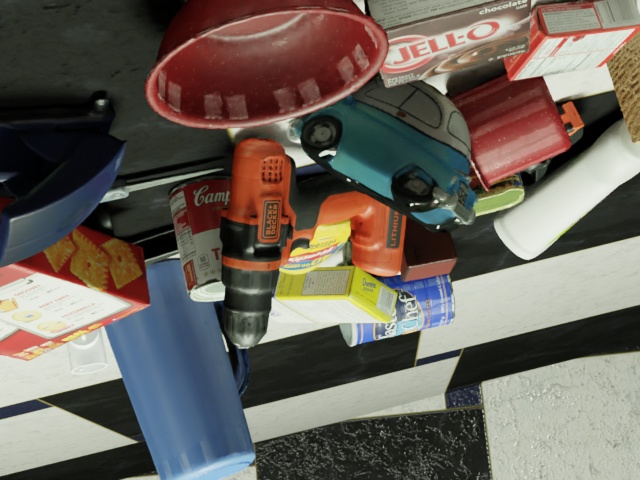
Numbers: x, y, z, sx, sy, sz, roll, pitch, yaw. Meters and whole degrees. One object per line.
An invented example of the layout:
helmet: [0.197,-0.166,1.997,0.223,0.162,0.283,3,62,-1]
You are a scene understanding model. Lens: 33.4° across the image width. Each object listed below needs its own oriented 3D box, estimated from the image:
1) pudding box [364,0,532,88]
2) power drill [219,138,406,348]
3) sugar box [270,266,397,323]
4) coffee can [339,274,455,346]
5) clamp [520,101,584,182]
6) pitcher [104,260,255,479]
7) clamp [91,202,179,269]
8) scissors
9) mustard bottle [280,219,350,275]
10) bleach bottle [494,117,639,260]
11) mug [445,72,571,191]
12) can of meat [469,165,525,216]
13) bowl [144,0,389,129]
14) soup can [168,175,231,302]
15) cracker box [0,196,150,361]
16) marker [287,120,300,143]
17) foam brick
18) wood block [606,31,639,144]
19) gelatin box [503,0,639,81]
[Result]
pudding box: [0.091,-0.153,0.758,0.113,0.039,0.090,-16,163,5]
power drill: [-0.006,0.001,0.967,0.187,0.184,0.057,-4,-165,-41]
sugar box: [-0.006,0.067,1.280,0.177,0.048,0.093,0,156,39]
coffee can: [0.096,0.076,1.411,0.140,0.103,0.103,-11,164,-9]
clamp: [0.203,-0.082,1.074,0.120,0.039,0.172,-28,166,-19]
pitcher: [-0.152,0.153,1.215,0.149,0.243,0.145,-20,163,-4]
clamp: [-0.195,0.016,1.090,0.164,0.036,0.210,1,155,-38]
scissors: [-0.190,-0.047,0.921,0.202,0.016,0.096,-17,163,9]
mustard bottle: [-0.014,-0.007,1.124,0.096,0.058,0.192,-13,165,-20]
bleach bottle: [0.286,-0.067,1.129,0.102,0.068,0.251,-39,175,-30]
mug: [0.163,-0.103,0.921,0.081,0.093,0.117,-24,-168,14]
can of meat: [0.133,-0.067,1.000,0.102,0.084,0.057,-15,163,3]
bowl: [-0.039,-0.131,0.696,0.162,0.055,0.162,-13,164,-4]
soup can: [-0.099,-0.001,0.996,0.068,0.102,0.068,-12,163,-4]
cracker box: [-0.283,0.035,0.950,0.164,0.072,0.213,-24,153,25]
marker: [0.016,-0.088,0.950,0.020,0.020,0.120,-25,160,34]
foam brick: [0.100,-0.005,1.064,0.053,0.078,0.051,-10,164,-4]
wood block: [0.358,-0.138,0.938,0.205,0.091,0.090,-1,159,-37]
gelatin box: [0.197,-0.160,0.842,0.089,0.030,0.073,-9,165,-15]
